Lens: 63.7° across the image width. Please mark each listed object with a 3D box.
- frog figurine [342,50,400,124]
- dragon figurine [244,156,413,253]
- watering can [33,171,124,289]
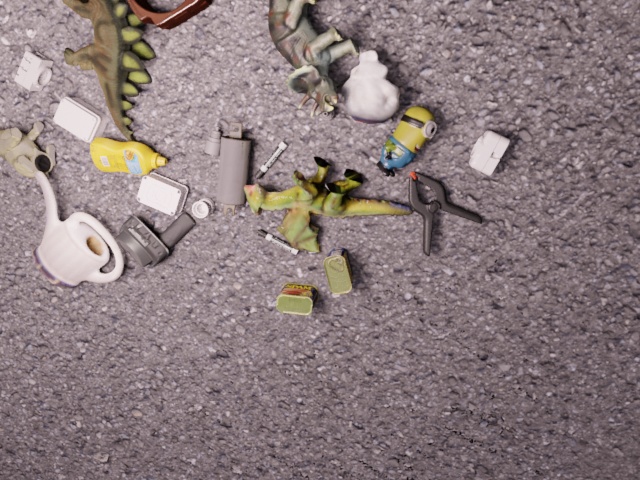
[{"bbox_3d":[0.121,-0.356,1.200,0.138,0.124,0.156,17,119,24],"label":"frog figurine"},{"bbox_3d":[0.004,-0.066,1.310,0.409,0.125,0.238,23,125,-10],"label":"dragon figurine"},{"bbox_3d":[-0.696,-0.005,1.410,0.222,0.105,0.345,-37,102,16],"label":"watering can"}]
